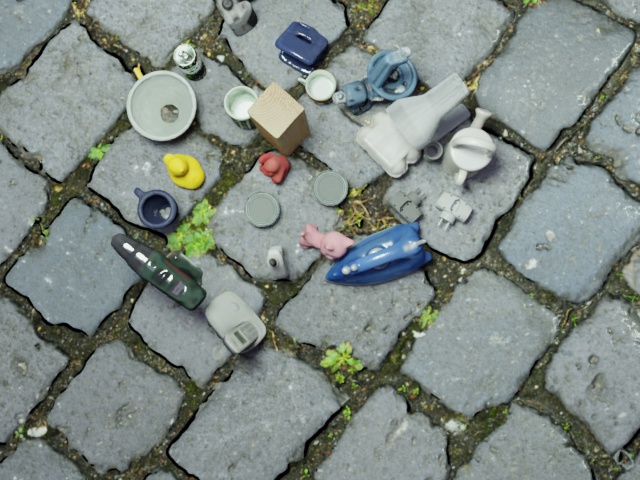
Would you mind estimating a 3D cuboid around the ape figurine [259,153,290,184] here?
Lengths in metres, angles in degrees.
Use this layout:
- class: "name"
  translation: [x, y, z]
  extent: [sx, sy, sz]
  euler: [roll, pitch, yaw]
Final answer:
- class: "ape figurine"
  translation: [-0.110, -0.174, 1.354]
  extent: [0.076, 0.078, 0.092]
  euler: [-16, -3, 1]

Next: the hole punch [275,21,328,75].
- class: "hole punch"
  translation: [-0.044, -0.467, 1.365]
  extent: [0.108, 0.101, 0.091]
  euler: [30, -1, 3]

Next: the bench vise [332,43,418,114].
- class: "bench vise"
  translation: [0.136, -0.354, 1.290]
  extent: [0.207, 0.121, 0.220]
  euler: [-40, -4, 0]

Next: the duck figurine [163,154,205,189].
- class: "duck figurine"
  translation: [-0.328, -0.168, 1.363]
  extent: [0.104, 0.077, 0.086]
  euler: [39, -1, 3]

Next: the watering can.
- class: "watering can"
  translation: [0.338, -0.210, 1.290]
  extent: [0.101, 0.173, 0.194]
  euler: [-4, -3, 2]

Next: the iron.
- class: "iron"
  translation: [0.127, 0.046, 1.311]
  extent: [0.258, 0.119, 0.141]
  euler: [-22, -3, 1]

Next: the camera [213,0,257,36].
- class: "camera"
  translation: [-0.189, -0.593, 1.371]
  extent: [0.137, 0.143, 0.101]
  euler: [-31, -3, 0]

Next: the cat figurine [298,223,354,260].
- class: "cat figurine"
  translation: [0.012, 0.005, 1.328]
  extent: [0.127, 0.067, 0.118]
  euler: [21, -2, 3]

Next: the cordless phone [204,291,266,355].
- class: "cordless phone"
  translation: [-0.201, 0.192, 1.293]
  extent: [0.094, 0.147, 0.185]
  euler: [-45, -3, 0]

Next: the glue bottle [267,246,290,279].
- class: "glue bottle"
  translation: [-0.099, 0.050, 1.302]
  extent: [0.037, 0.078, 0.173]
  euler: [-11, -3, 2]

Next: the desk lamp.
- class: "desk lamp"
  translation: [0.248, -0.287, 1.287]
  extent: [0.203, 0.118, 0.213]
  euler: [-37, -4, 0]

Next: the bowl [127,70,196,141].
- class: "bowl"
  translation: [-0.371, -0.315, 1.377]
  extent: [0.167, 0.167, 0.075]
  euler: [0, -3, 2]

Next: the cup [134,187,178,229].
- class: "cup"
  translation: [-0.383, -0.077, 1.356]
  extent: [0.118, 0.092, 0.095]
  euler: [41, -1, 3]

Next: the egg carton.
- class: "egg carton"
  translation: [0.164, -0.227, 1.359]
  extent: [0.150, 0.107, 0.069]
  euler: [45, -1, 3]

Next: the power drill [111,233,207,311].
- class: "power drill"
  translation: [-0.346, 0.069, 1.292]
  extent: [0.229, 0.075, 0.208]
  euler: [38, -1, 3]
